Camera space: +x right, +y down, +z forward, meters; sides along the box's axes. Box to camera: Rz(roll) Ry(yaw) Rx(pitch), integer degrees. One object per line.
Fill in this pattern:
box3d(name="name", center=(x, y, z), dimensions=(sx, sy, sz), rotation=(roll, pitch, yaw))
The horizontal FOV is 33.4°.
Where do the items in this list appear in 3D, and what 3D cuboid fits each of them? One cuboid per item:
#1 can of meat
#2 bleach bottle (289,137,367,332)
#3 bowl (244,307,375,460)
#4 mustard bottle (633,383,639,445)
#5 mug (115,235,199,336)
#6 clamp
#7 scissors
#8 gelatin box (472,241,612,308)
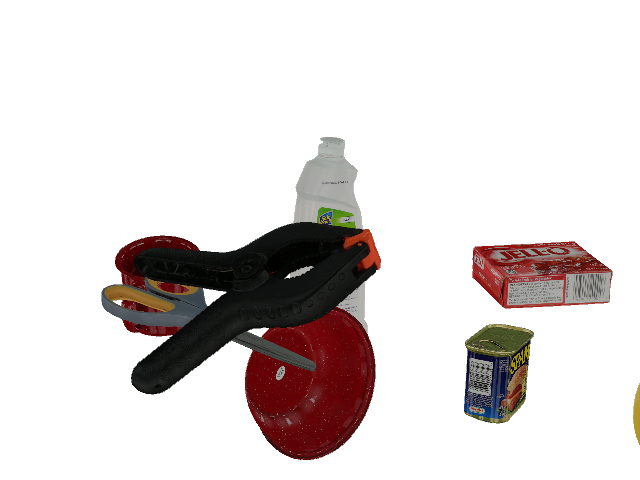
box3d(name="can of meat", center=(0.199, 0.148, 1.196), dimensions=(0.058, 0.084, 0.101), rotation=(9, 14, 26))
box3d(name="bleach bottle", center=(0.014, -0.002, 1.311), dimensions=(0.102, 0.251, 0.068), rotation=(-7, 20, -31))
box3d(name="bowl", center=(-0.024, 0.138, 1.081), dimensions=(0.162, 0.162, 0.055), rotation=(0, -16, 41))
box3d(name="mustard bottle", center=(0.214, 0.103, 0.549), dimensions=(0.096, 0.058, 0.191), rotation=(-1, 37, 4))
box3d(name="mug", center=(-0.182, 0.058, 1.175), dimensions=(0.093, 0.081, 0.117), rotation=(11, 33, 18))
box3d(name="clamp", center=(-0.047, 0.037, 0.677), dimensions=(0.172, 0.120, 0.039), rotation=(-13, -41, 15))
box3d(name="scissors", center=(-0.085, 0.062, 0.898), dimensions=(0.202, 0.016, 0.096), rotation=(13, 25, 13))
box3d(name="gelatin box", center=(0.172, 0.025, 0.835), dimensions=(0.089, 0.030, 0.073), rotation=(-2, 18, -10))
